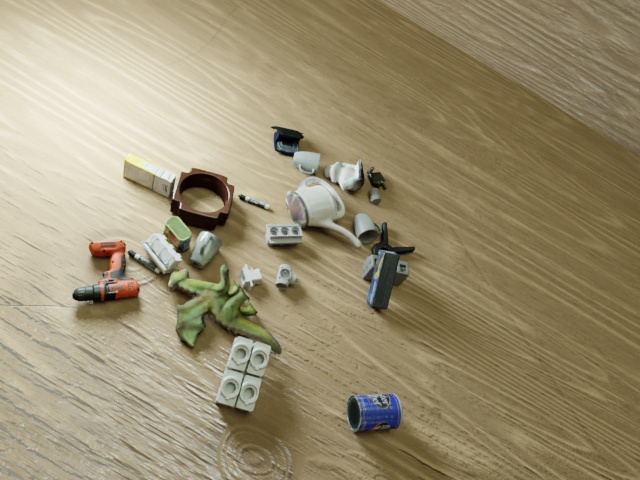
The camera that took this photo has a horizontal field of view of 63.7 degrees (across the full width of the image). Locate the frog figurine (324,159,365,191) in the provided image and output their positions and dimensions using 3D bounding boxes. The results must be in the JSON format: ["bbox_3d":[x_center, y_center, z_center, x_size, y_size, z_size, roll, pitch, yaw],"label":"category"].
[{"bbox_3d":[0.101,-0.261,2.125,0.159,0.120,0.140,-8,61,14],"label":"frog figurine"}]

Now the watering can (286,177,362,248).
[{"bbox_3d":[0.006,-0.098,1.939,0.226,0.102,0.353,-14,61,-30],"label":"watering can"}]

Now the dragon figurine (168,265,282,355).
[{"bbox_3d":[-0.320,0.236,1.576,0.245,0.120,0.414,-32,75,-19],"label":"dragon figurine"}]
